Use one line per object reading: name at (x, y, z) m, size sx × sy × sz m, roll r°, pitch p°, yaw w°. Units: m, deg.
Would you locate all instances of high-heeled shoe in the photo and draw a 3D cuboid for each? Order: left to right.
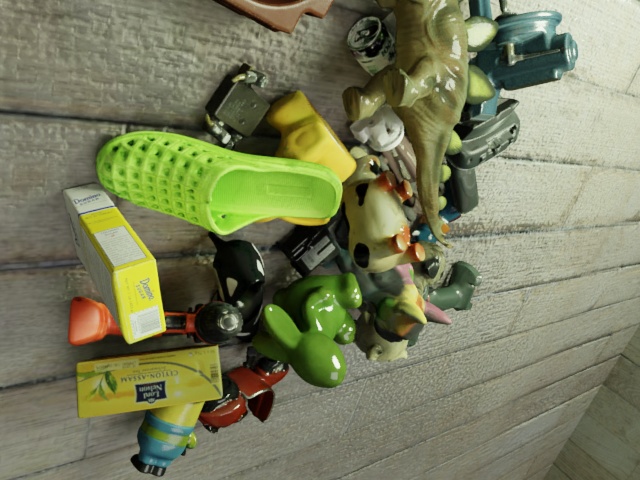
high-heeled shoe at (-0.097, 0.090, 0.743) m, size 0.086 × 0.145 × 0.248 m, roll -31°, pitch 133°, yaw -19°

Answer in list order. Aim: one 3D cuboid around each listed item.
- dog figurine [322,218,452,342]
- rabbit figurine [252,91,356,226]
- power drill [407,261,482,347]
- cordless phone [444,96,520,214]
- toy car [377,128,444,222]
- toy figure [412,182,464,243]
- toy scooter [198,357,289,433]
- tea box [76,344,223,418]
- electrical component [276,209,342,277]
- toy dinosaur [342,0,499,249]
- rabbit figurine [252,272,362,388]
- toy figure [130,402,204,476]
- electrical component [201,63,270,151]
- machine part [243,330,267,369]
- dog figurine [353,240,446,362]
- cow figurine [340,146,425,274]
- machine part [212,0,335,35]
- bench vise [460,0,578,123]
dog figurine at (0.118, 0.049, 0.844) m, size 0.108 × 0.219 × 0.191 m, roll 11°, pitch 112°, yaw -48°
rabbit figurine at (-0.047, -0.085, 0.707) m, size 0.173 × 0.122 × 0.162 m, roll -37°, pitch 148°, yaw 6°
power drill at (0.231, 0.102, 1.084) m, size 0.207 × 0.086 × 0.231 m, roll -16°, pitch 127°, yaw -38°
cordless phone at (0.275, -0.142, 0.915) m, size 0.146 × 0.089 × 0.184 m, roll -31°, pitch 125°, yaw -20°
toy car at (0.148, -0.107, 0.883) m, size 0.089 × 0.053 × 0.202 m, roll -43°, pitch 139°, yaw -3°
toy figure at (0.225, -0.046, 0.984) m, size 0.154 × 0.064 × 0.057 m, roll -52°, pitch 166°, yaw 5°
toy scooter at (-0.130, 0.267, 0.899) m, size 0.184 × 0.075 × 0.135 m, roll -21°, pitch 132°, yaw -35°
tea box at (-0.213, 0.176, 0.690) m, size 0.170 × 0.098 × 0.068 m, roll -6°, pitch 83°, yaw -10°
electrical component at (-0.002, -0.003, 0.832) m, size 0.119 × 0.048 × 0.074 m, roll -39°, pitch 138°, yaw -9°
toy dinosaur at (0.134, -0.199, 0.666) m, size 0.198 × 0.105 × 0.470 m, roll -14°, pitch 114°, yaw -34°
rabbit figurine at (-0.011, 0.129, 0.770) m, size 0.159 × 0.170 × 0.121 m, roll 11°, pitch 125°, yaw -12°
toy figure at (-0.209, 0.249, 0.779) m, size 0.082 × 0.089 × 0.180 m, roll 33°, pitch 74°, yaw -51°
electrical component at (-0.099, -0.155, 0.638) m, size 0.102 × 0.045 × 0.078 m, roll -50°, pitch 137°, yaw 0°
machine part at (-0.068, 0.151, 0.869) m, size 0.139 × 0.039 × 0.084 m, roll -39°, pitch 159°, yaw -29°
dog figurine at (0.140, 0.101, 0.918) m, size 0.121 × 0.172 × 0.190 m, roll 24°, pitch 120°, yaw -10°
cow figurine at (0.065, -0.045, 0.765) m, size 0.127 × 0.195 × 0.085 m, roll -24°, pitch 153°, yaw 31°
machine part at (-0.056, -0.325, 0.523) m, size 0.201 × 0.087 × 0.201 m, roll 11°, pitch 113°, yaw -44°
bench vise at (0.239, -0.294, 0.761) m, size 0.129 × 0.224 × 0.240 m, roll -12°, pitch 96°, yaw -40°
